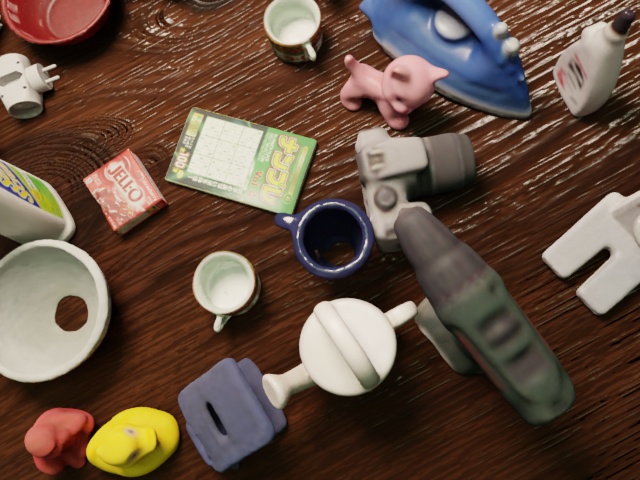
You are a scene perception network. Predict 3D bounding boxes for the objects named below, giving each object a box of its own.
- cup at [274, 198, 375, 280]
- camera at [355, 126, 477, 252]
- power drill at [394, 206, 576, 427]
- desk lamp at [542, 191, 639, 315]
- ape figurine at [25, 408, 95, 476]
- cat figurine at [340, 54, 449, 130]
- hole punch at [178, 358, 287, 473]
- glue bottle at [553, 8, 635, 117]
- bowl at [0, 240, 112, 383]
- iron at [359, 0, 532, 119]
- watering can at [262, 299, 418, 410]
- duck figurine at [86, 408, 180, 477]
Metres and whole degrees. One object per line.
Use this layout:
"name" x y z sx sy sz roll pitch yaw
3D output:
"cup" 0.006 0.002 0.674 0.117 0.095 0.092 19 80 10
"camera" 0.116 -0.071 0.676 0.136 0.101 0.143 -11 77 4
"power drill" 0.151 0.079 0.584 0.075 0.208 0.229 -39 77 -3
"desk lamp" 0.361 -0.027 0.583 0.203 0.213 0.118 -41 77 -4
"ape figurine" -0.305 0.229 0.659 0.078 0.092 0.076 -40 77 -3
"cat figurine" 0.086 -0.193 0.697 0.127 0.118 0.067 23 81 10
"hole punch" -0.103 0.199 0.645 0.101 0.091 0.108 -33 76 -2
"glue bottle" 0.314 -0.208 0.648 0.037 0.173 0.078 -23 76 1
"bowl" -0.323 0.088 0.700 0.167 0.075 0.167 -1 78 6
"iron" 0.169 -0.259 0.690 0.258 0.141 0.119 43 85 13
"watering can" 0.024 0.117 0.597 0.100 0.194 0.173 36 84 12
"duck figurine" -0.222 0.234 0.652 0.104 0.086 0.077 -14 77 3
